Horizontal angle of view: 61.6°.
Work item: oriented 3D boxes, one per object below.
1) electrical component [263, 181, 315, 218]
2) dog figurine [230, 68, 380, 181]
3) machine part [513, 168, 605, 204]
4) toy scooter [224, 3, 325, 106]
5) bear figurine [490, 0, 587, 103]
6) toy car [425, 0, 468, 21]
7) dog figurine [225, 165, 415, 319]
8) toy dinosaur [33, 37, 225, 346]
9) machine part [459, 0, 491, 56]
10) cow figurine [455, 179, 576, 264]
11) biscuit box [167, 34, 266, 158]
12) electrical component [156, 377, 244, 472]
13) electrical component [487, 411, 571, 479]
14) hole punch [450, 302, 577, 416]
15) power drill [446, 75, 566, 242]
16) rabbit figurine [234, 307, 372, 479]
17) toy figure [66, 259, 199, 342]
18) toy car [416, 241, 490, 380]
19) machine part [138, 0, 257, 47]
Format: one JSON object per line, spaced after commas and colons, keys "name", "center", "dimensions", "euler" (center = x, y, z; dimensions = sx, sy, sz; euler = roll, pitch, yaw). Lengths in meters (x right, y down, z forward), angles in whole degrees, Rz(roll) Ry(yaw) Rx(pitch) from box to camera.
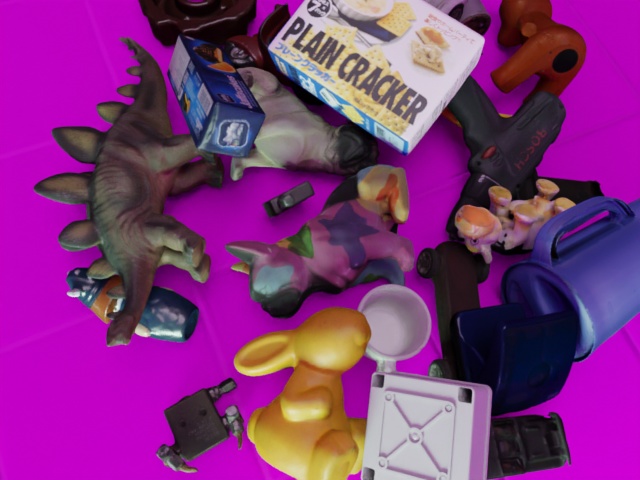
{"name": "electrical component", "center": [-0.037, -0.052, 0.671], "dimensions": [0.063, 0.094, 0.021], "euler": [-29, 96, -16]}
{"name": "dog figurine", "center": [-0.025, -0.156, 0.723], "dimensions": [0.190, 0.121, 0.172], "euler": [-1, 70, -23]}
{"name": "machine part", "center": [0.328, -0.064, 0.753], "dimensions": [0.139, 0.039, 0.084], "euler": [3, 63, -5]}
{"name": "toy scooter", "center": [-0.040, -0.275, 0.771], "dimensions": [0.184, 0.075, 0.135], "euler": [18, 67, 5]}
{"name": "bear figurine", "center": [0.310, -0.302, 0.815], "dimensions": [0.120, 0.132, 0.196], "euler": [21, 35, -32]}
{"name": "toy car", "center": [0.127, -0.304, 0.781], "dimensions": [0.202, 0.056, 0.074], "euler": [-43, 63, 3]}
{"name": "dog figurine", "center": [-0.001, -0.002, 0.650], "dimensions": [0.219, 0.108, 0.191], "euler": [-1, 69, -5]}
{"name": "toy dinosaur", "center": [-0.219, -0.090, 0.650], "dimensions": [0.199, 0.105, 0.471], "euler": [3, 55, -6]}
{"name": "machine part", "center": [0.196, -0.387, 0.843], "dimensions": [0.079, 0.079, 0.243], "euler": [-19, 71, -14]}
{"name": "cow figurine", "center": [0.231, -0.015, 0.673], "dimensions": [0.167, 0.098, 0.068], "euler": [-11, 46, -23]}
{"name": "biscuit box", "center": [-0.128, -0.174, 0.636], "dimensions": [0.063, 0.059, 0.203], "euler": [7, 35, -33]}
{"name": "electrical component", "center": [-0.128, 0.203, 0.582], "dimensions": [0.102, 0.045, 0.078], "euler": [-21, 74, -15]}
{"name": "electrical component", "center": [0.178, 0.222, 0.577], "dimensions": [0.134, 0.114, 0.058], "euler": [-3, 67, -10]}
{"name": "hole punch", "center": [0.217, 0.129, 0.588], "dimensions": [0.142, 0.092, 0.115], "euler": [-6, 85, -26]}
{"name": "power drill", "center": [0.197, -0.141, 0.722], "dimensions": [0.232, 0.086, 0.207], "euler": [-43, 79, -1]}
{"name": "rabbit figurine", "center": [-0.004, 0.150, 0.575], "dimensions": [0.163, 0.122, 0.173], "euler": [20, 95, 33]}
{"name": "toy figure", "center": [-0.218, 0.073, 0.616], "dimensions": [0.155, 0.064, 0.057], "euler": [19, 106, 5]}
{"name": "toy car", "center": [0.168, 0.099, 0.657], "dimensions": [0.089, 0.053, 0.202], "euler": [6, 71, -24]}
{"name": "machine part", "center": [-0.181, -0.356, 0.793], "dimensions": [0.179, 0.056, 0.179], "euler": [2, 68, -5]}
